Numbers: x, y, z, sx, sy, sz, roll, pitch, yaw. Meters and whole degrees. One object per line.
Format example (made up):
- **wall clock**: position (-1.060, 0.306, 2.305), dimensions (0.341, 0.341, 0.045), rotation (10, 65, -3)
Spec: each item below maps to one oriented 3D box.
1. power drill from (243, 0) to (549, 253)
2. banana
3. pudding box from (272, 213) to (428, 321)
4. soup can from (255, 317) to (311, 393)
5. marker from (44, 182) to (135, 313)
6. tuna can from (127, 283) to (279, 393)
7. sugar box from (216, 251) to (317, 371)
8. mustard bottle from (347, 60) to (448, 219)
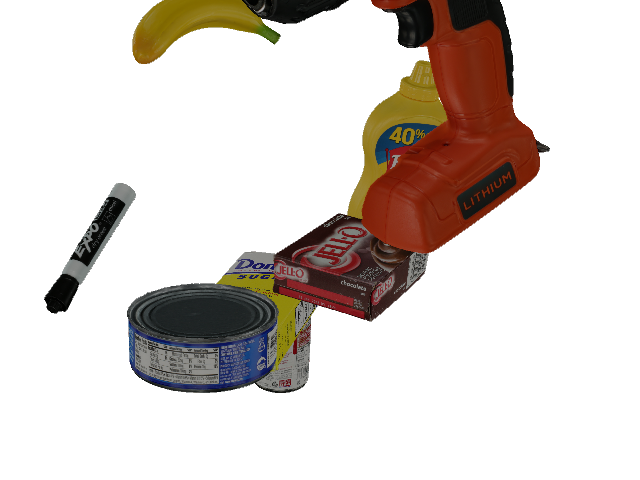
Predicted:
- **power drill**: position (0.047, -0.090, 0.517), dimensions (0.184, 0.187, 0.057), rotation (-33, 42, -29)
- **banana**: position (-0.118, -0.210, 1.024), dimensions (0.070, 0.037, 0.197), rotation (44, 38, 19)
- **pudding box**: position (0.027, 0.019, 0.865), dimensions (0.090, 0.039, 0.113), rotation (16, 24, 25)
- **soup can**: position (-0.045, 0.117, 1.241), dimensions (0.068, 0.102, 0.068), rotation (2, 24, -1)
- **marker**: position (-0.175, 0.006, 0.813), dimensions (0.020, 0.121, 0.020), rotation (16, -35, 12)
- **tuna can**: position (-0.067, 0.055, 0.610), dimensions (0.086, 0.034, 0.086), rotation (2, 18, -1)
- **sugar box**: position (-0.060, 0.064, 1.035), dimensions (0.093, 0.048, 0.176), rotation (6, 26, 14)
- **mustard bottle**: position (0.089, -0.091, 1.097), dimensions (0.096, 0.192, 0.058), rotation (3, 26, -14)
